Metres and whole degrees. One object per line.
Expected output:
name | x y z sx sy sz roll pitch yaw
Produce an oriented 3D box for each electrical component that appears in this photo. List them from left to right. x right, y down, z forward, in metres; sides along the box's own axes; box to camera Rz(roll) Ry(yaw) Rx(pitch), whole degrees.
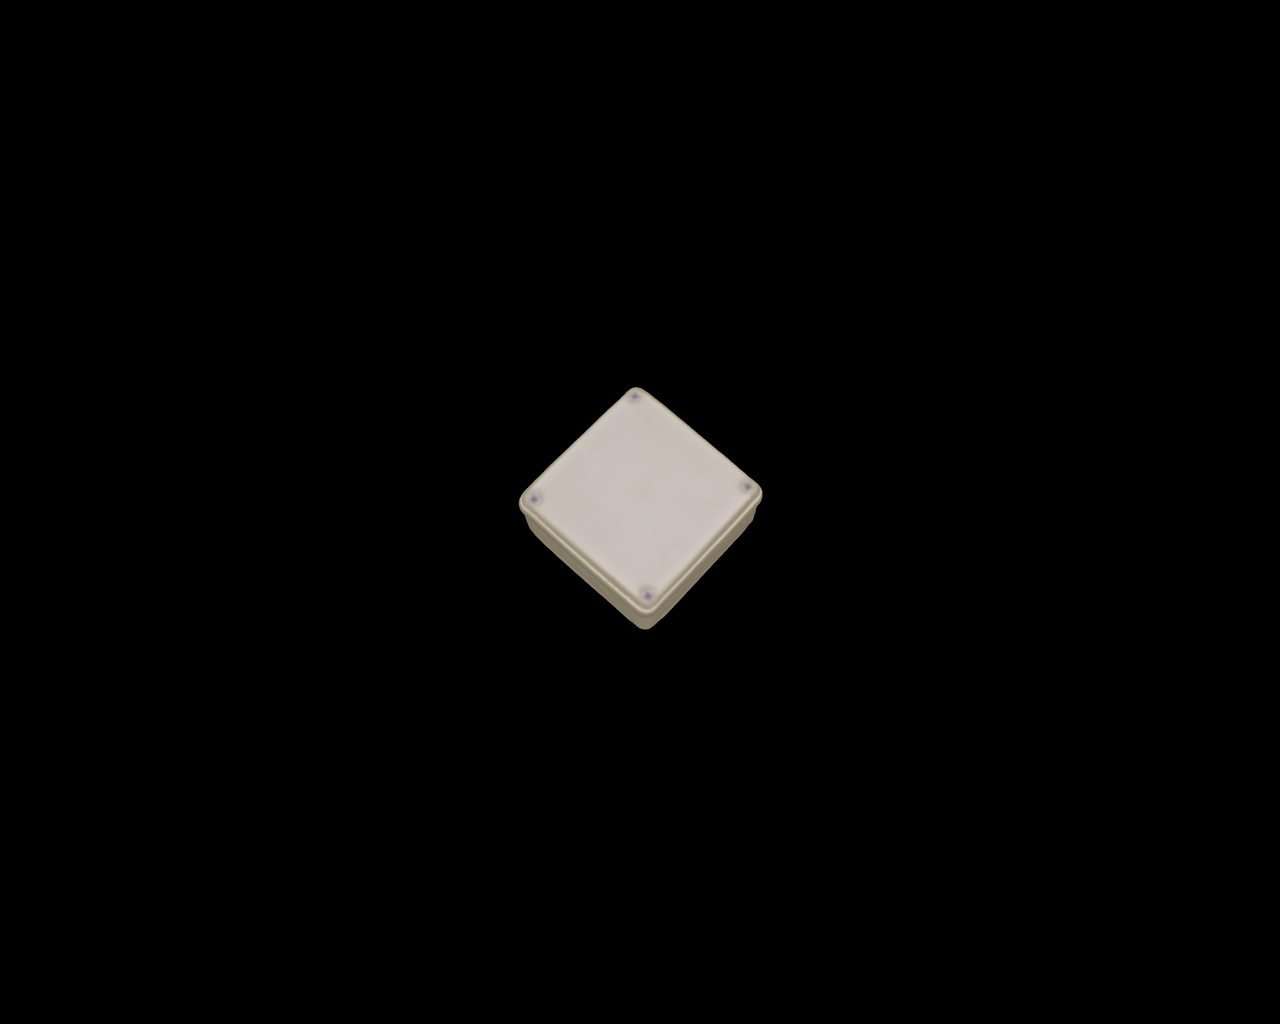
electrical component | 0.001 -0.003 0.650 0.109 0.109 0.056 41 -15 14
